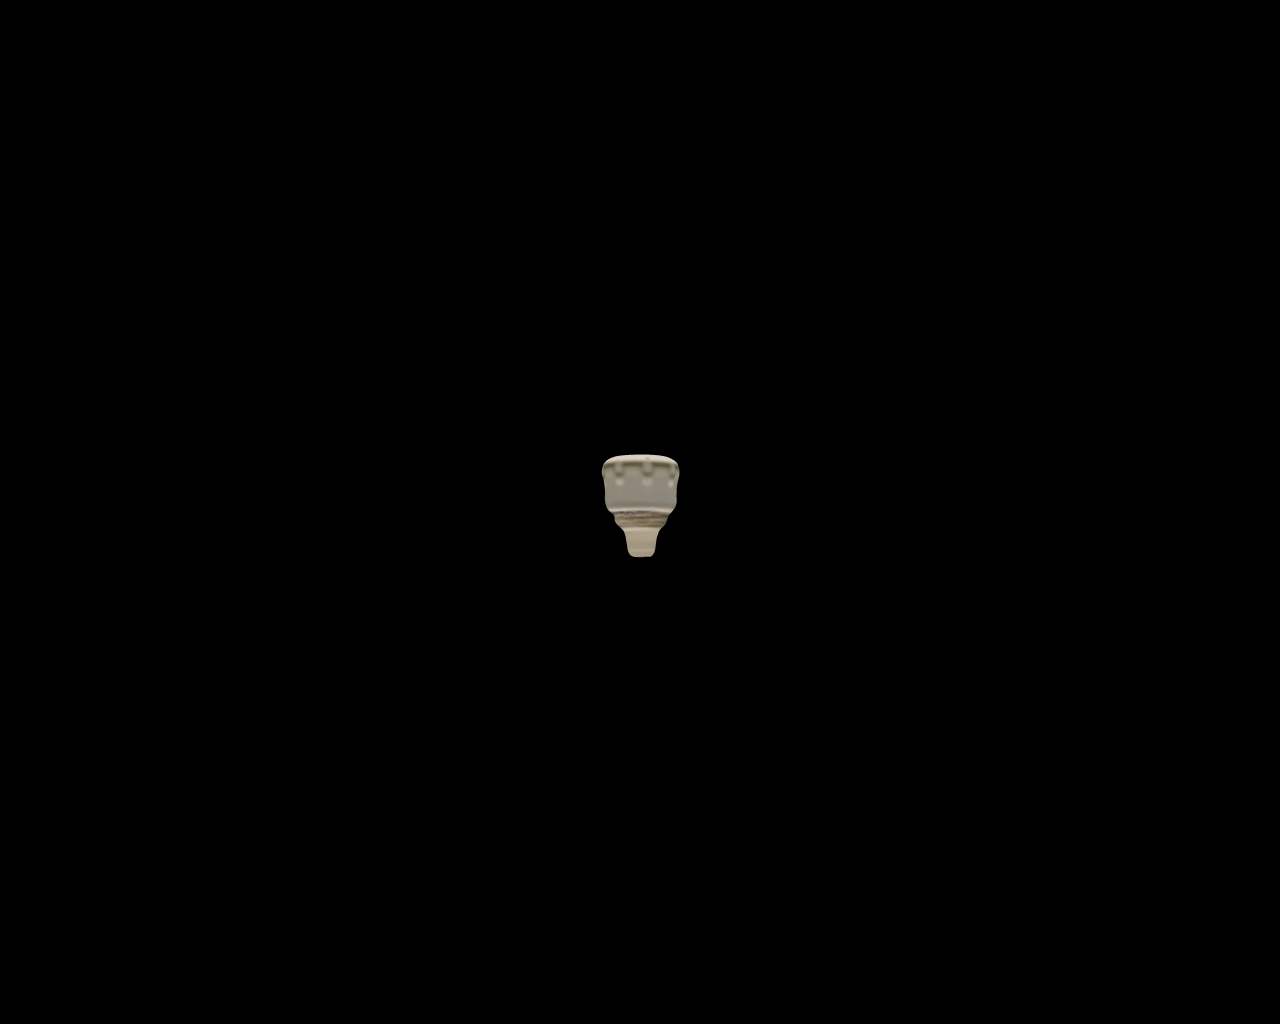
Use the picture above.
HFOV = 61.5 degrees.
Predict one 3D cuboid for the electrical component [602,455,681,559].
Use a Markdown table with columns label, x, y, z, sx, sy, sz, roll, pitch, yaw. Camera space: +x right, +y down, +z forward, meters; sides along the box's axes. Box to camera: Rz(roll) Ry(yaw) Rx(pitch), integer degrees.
| label | x | y | z | sx | sy | sz | roll | pitch | yaw |
| --- | --- | --- | --- | --- | --- | --- | --- | --- | --- |
| electrical component | 0.001 | -0.003 | 0.650 | 0.048 | 0.062 | 0.048 | 0 | -4 | 0 |
